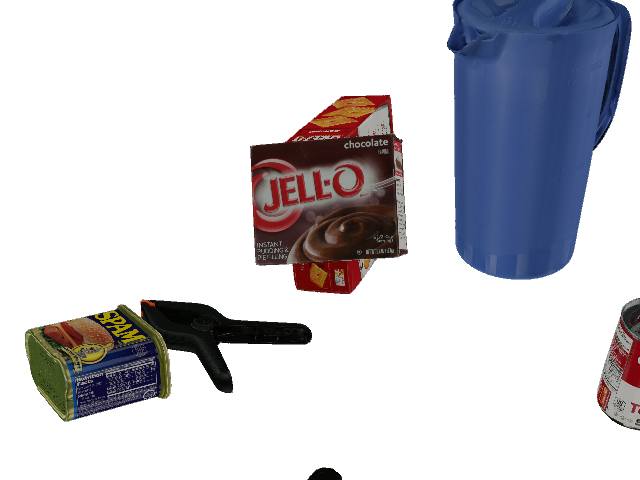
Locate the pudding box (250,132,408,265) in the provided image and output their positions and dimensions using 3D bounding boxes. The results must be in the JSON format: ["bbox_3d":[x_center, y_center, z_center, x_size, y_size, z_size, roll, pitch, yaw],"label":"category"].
[{"bbox_3d":[0.006,-0.029,0.789,0.114,0.090,0.039,-4,-1,15],"label":"pudding box"}]

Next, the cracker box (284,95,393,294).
[{"bbox_3d":[0.027,-0.058,1.181,0.072,0.164,0.213,1,21,20],"label":"cracker box"}]

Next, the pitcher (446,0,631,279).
[{"bbox_3d":[0.185,-0.095,0.928,0.149,0.243,0.145,5,32,11],"label":"pitcher"}]

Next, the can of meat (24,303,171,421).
[{"bbox_3d":[-0.178,0.096,0.847,0.083,0.057,0.102,-12,22,-30],"label":"can of meat"}]

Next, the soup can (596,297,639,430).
[{"bbox_3d":[0.291,0.111,0.954,0.068,0.102,0.068,3,36,-3],"label":"soup can"}]

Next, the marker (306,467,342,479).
[{"bbox_3d":[-0.024,0.134,0.475,0.020,0.020,0.120,0,17,33],"label":"marker"}]

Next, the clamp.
[{"bbox_3d":[-0.137,0.115,1.259,0.210,0.036,0.164,14,24,24],"label":"clamp"}]
